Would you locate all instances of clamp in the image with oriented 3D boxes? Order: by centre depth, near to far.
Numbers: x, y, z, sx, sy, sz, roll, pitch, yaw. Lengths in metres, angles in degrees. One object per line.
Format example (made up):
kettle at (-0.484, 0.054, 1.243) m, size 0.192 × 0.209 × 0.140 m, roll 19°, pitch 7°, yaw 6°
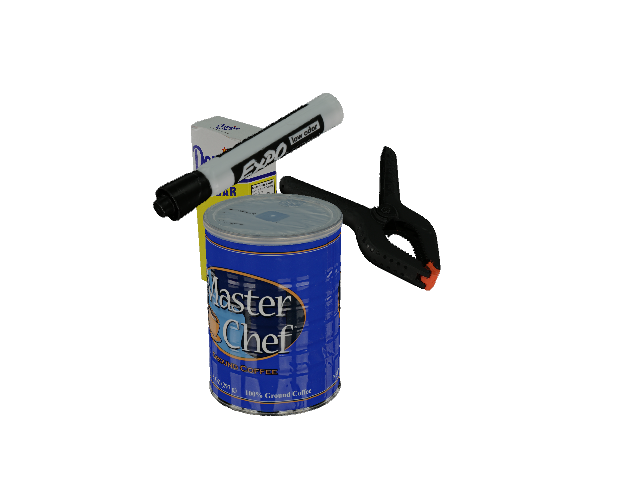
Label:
clamp at (0.059, -0.023, 1.224) m, size 0.164 × 0.210 × 0.036 m, roll -13°, pitch -38°, yaw -25°

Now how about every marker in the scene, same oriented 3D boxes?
marker at (-0.036, -0.044, 0.550) m, size 0.120 × 0.020 × 0.020 m, roll -34°, pitch 19°, yaw -31°

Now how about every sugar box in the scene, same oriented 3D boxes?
sugar box at (-0.087, -0.032, 1.099) m, size 0.048 × 0.176 × 0.093 m, roll -24°, pitch 30°, yaw -38°

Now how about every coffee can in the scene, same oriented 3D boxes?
coffee can at (-0.035, 0.046, 0.804) m, size 0.103 × 0.140 × 0.103 m, roll 0°, pitch 19°, yaw 0°
